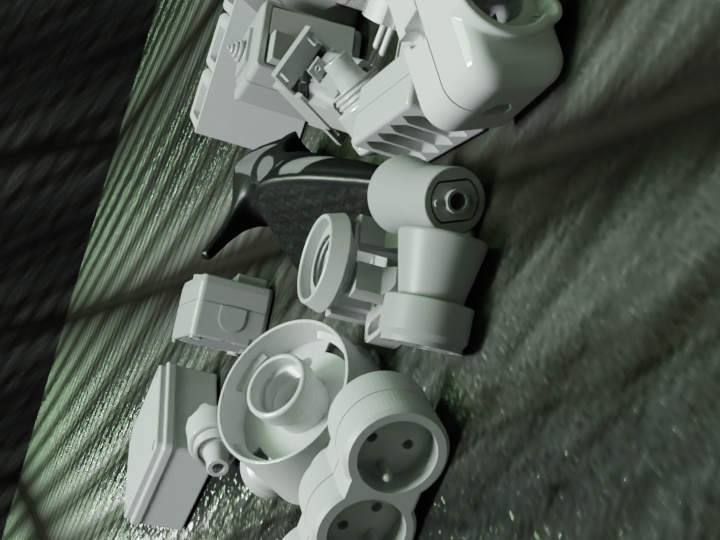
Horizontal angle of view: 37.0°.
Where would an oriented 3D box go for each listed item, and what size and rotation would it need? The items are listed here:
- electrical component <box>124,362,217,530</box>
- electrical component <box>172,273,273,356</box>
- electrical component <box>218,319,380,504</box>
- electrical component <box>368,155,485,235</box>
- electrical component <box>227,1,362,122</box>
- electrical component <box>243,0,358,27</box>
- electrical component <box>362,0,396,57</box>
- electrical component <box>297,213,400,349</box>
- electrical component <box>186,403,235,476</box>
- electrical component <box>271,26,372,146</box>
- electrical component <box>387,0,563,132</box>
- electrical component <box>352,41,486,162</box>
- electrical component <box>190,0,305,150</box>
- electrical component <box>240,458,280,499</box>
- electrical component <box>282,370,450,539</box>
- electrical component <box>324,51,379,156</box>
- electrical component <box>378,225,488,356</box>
[{"bbox_3d":[-0.171,0.160,0.979,0.108,0.056,0.108,-100,30,-51],"label":"electrical component"},{"bbox_3d":[-0.118,0.036,0.912,0.096,0.062,0.061,163,120,-68],"label":"electrical component"},{"bbox_3d":[-0.032,0.080,0.622,0.099,0.064,0.099,-20,49,25],"label":"electrical component"},{"bbox_3d":[0.036,-0.037,0.560,0.065,0.044,0.044,16,92,67],"label":"electrical component"},{"bbox_3d":[-0.052,-0.158,0.813,0.061,0.096,0.061,139,141,-58],"label":"electrical component"},{"bbox_3d":[-0.045,-0.221,0.836,0.059,0.095,0.053,-18,53,32],"label":"electrical component"},{"bbox_3d":[0.025,-0.173,0.682,0.083,0.047,0.075,-114,43,-62],"label":"electrical component"},{"bbox_3d":[0.000,0.000,0.609,0.058,0.057,0.078,136,144,-57],"label":"electrical component"},{"bbox_3d":[-0.116,0.138,0.858,0.062,0.043,0.043,-112,41,-58],"label":"electrical component"},{"bbox_3d":[-0.016,-0.120,0.721,0.064,0.081,0.042,24,78,44],"label":"electrical component"},{"bbox_3d":[0.055,-0.122,0.511,0.059,0.054,0.095,-40,63,60],"label":"electrical component"},{"bbox_3d":[0.037,-0.108,0.599,0.083,0.047,0.075,158,124,-67],"label":"electrical component"},{"bbox_3d":[-0.082,-0.183,0.929,0.061,0.089,0.150,-125,52,-66],"label":"electrical component"},{"bbox_3d":[-0.050,0.122,0.690,0.046,0.040,0.040,-40,39,51],"label":"electrical component"},{"bbox_3d":[-0.005,0.112,0.546,0.073,0.052,0.138,-120,48,-64],"label":"electrical component"},{"bbox_3d":[0.004,-0.104,0.658,0.048,0.062,0.048,-37,9,7],"label":"electrical component"},{"bbox_3d":[0.035,0.010,0.520,0.045,0.045,0.055,175,108,-70],"label":"electrical component"}]
